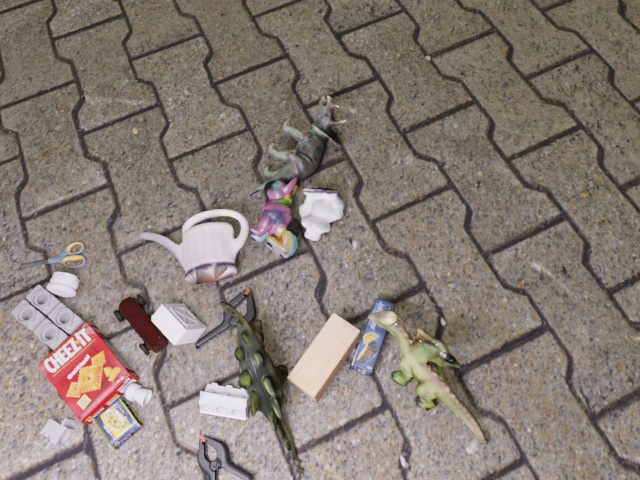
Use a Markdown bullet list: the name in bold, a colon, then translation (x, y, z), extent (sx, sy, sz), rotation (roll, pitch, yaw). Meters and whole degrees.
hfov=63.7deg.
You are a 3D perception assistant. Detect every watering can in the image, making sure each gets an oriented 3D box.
- **watering can**: translation (-0.370, 0.028, 1.527), extent (0.347, 0.102, 0.229), rotation (-14, 65, 7)

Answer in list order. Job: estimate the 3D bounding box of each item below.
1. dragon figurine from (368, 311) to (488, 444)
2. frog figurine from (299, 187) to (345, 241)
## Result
- **dragon figurine**: translation (0.281, 0.323, 1.275), extent (0.123, 0.237, 0.414), rotation (-41, 67, -20)
- **frog figurine**: translation (0.005, -0.079, 1.574), extent (0.137, 0.124, 0.158), rotation (2, 100, -5)
